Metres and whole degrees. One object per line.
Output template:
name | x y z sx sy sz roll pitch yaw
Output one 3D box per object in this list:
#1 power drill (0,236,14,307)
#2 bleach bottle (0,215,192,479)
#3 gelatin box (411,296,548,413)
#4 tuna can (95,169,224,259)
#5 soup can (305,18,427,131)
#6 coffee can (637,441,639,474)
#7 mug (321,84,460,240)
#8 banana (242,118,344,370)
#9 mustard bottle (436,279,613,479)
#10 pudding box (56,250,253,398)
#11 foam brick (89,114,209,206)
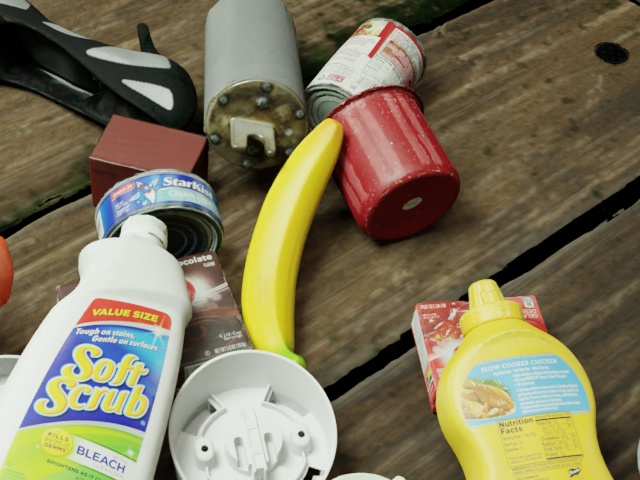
power drill | -0.242 0.055 0.580 0.184 0.057 0.187 13 29 7
bleach bottle | -0.134 0.081 0.607 0.102 0.068 0.250 23 46 -16
gelatin box | 0.112 0.076 0.722 0.089 0.030 0.073 -3 50 -8
tuna can | -0.110 -0.007 0.733 0.086 0.086 0.034 -8 51 -13
soup can | 0.035 -0.125 0.866 0.068 0.068 0.102 25 51 15
coffee can | 0.262 0.107 0.639 0.102 0.140 0.103 3 48 -4
mug | 0.060 -0.052 0.801 0.117 0.093 0.081 14 41 -47
banana | -0.020 0.008 0.737 0.070 0.037 0.197 -13 56 34
mustard bottle | 0.122 0.112 0.645 0.096 0.058 0.191 -6 63 -11
pudding box | -0.110 0.061 0.704 0.113 0.039 0.090 -12 51 -17
foam brick | -0.126 -0.052 0.792 0.078 0.053 0.051 15 48 6
